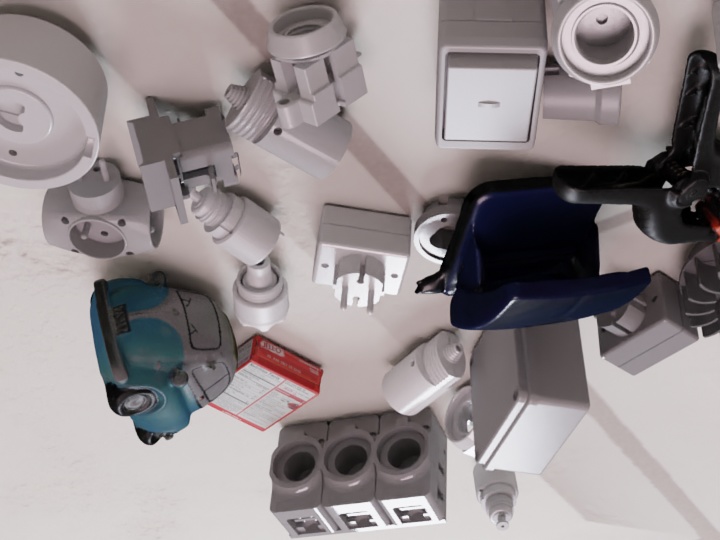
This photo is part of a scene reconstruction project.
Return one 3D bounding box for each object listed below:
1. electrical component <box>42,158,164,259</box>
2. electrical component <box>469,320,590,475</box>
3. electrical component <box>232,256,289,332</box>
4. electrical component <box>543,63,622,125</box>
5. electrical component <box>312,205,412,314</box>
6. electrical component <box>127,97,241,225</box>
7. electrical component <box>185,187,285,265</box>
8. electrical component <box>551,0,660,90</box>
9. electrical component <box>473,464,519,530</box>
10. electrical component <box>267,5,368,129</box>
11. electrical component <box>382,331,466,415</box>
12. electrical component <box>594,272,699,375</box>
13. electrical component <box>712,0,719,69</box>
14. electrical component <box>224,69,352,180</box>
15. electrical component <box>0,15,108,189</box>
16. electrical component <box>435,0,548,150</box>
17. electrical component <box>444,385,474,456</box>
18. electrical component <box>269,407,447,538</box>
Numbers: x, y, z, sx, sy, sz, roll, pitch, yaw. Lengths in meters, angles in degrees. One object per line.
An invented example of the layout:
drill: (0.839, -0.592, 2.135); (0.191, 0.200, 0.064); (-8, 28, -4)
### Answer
electrical component: (-0.184, -0.049, 0.758); (0.077, 0.044, 0.079); (2, 139, 3)
electrical component: (0.130, 0.087, 0.838); (0.056, 0.108, 0.108); (9, 140, -10)
electrical component: (-0.076, 0.014, 0.823); (0.043, 0.043, 0.062); (4, 138, 2)
electrical component: (0.136, -0.109, 0.660); (0.046, 0.040, 0.040); (3, 140, 11)
electrical component: (0.000, 0.000, 0.772); (0.066, 0.076, 0.047); (8, 140, -4)
electrical component: (-0.114, -0.075, 0.703); (0.064, 0.081, 0.042); (-15, 141, -11)
electrical component: (-0.093, -0.036, 0.768); (0.040, 0.040, 0.078); (-30, 128, 34)
electrical component: (0.135, -0.136, 0.595); (0.058, 0.057, 0.078); (-8, 117, 13)
electrical component: (0.130, 0.211, 1.013); (0.040, 0.078, 0.040); (-1, 126, -1)
electrical component: (-0.028, -0.124, 0.645); (0.048, 0.066, 0.055); (25, 142, 40)
electrical component: (0.058, 0.083, 0.891); (0.043, 0.043, 0.081); (25, 136, -22)
electrical component: (0.204, 0.034, 0.815); (0.077, 0.047, 0.066); (29, 135, -25)
electrical component: (0.240, -0.145, 0.595); (0.062, 0.061, 0.096); (14, 146, -11)
electrical component: (-0.050, -0.095, 0.690); (0.081, 0.043, 0.043); (28, 135, -24)
electrical component: (-0.212, -0.110, 0.676); (0.108, 0.060, 0.108); (3, 140, 2)
electrical component: (0.077, -0.111, 0.646); (0.062, 0.061, 0.096); (2, 140, 4)
electrical component: (0.111, 0.133, 0.935); (0.057, 0.058, 0.078); (23, 136, -25)
electrical component: (-0.001, 0.184, 0.980); (0.150, 0.089, 0.061); (-10, 138, 17)
